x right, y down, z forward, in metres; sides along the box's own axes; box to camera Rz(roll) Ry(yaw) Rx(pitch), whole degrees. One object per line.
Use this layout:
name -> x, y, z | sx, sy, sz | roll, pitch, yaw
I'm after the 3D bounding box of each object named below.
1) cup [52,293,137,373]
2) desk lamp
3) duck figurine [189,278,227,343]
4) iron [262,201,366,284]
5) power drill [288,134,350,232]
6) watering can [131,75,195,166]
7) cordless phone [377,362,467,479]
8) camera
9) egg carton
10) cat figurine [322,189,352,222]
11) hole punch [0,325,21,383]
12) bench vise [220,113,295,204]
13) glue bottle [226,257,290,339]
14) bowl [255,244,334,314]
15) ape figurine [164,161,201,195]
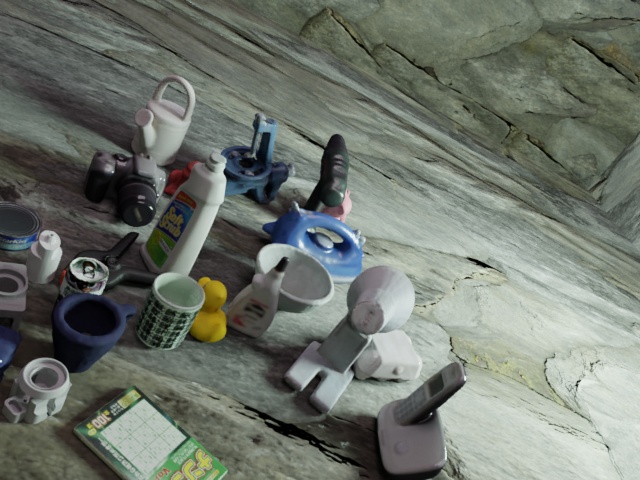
cup -> -0.313, 0.131, 0.782 | 0.091, 0.095, 0.118 | 45, 31, 21
desk lamp -> 0.063, 0.158, 0.986 | 0.118, 0.213, 0.204 | 37, 29, 7
duck figurine -> -0.182, 0.110, 0.950 | 0.078, 0.086, 0.104 | 2, 41, -43
iron -> 0.011, 0.004, 1.240 | 0.259, 0.141, 0.118 | 17, 33, -26
power drill -> 0.003, -0.123, 1.355 | 0.076, 0.208, 0.229 | 22, 31, -18
watering can -> -0.336, -0.265, 1.252 | 0.101, 0.194, 0.173 | 26, 30, -12
cordless phone -> 0.175, 0.291, 0.923 | 0.094, 0.185, 0.147 | 23, 31, -17
camera -> -0.358, -0.099, 1.077 | 0.144, 0.100, 0.136 | 14, 34, -30
egg carton -> 0.122, 0.221, 1.095 | 0.151, 0.069, 0.107 | 12, 35, -33
cat figurine -> 0.047, -0.087, 1.436 | 0.067, 0.117, 0.128 | 34, 29, 3
hole punch -> -0.425, 0.126, 0.684 | 0.109, 0.091, 0.101 | 22, 31, -18
bench vise -> -0.139, -0.194, 1.311 | 0.121, 0.219, 0.208 | 43, 31, 18
glue bottle -> -0.096, 0.091, 0.973 | 0.078, 0.173, 0.037 | 25, 30, -14
bowl -> -0.060, 0.087, 1.114 | 0.168, 0.074, 0.167 | 24, 30, -15
ape figurine -> -0.276, -0.128, 1.210 | 0.076, 0.092, 0.077 | -3, 45, -47
